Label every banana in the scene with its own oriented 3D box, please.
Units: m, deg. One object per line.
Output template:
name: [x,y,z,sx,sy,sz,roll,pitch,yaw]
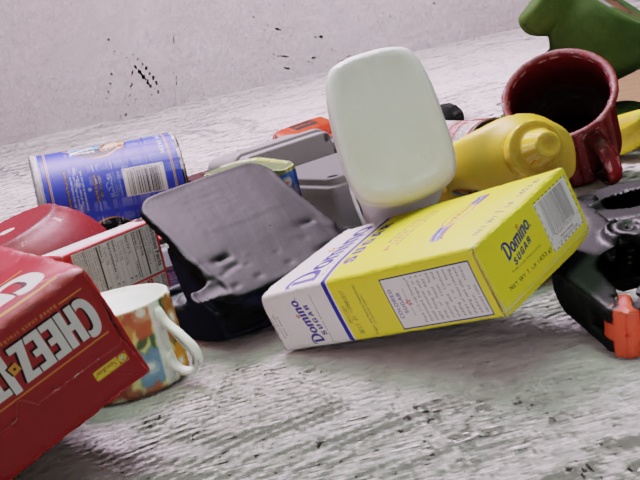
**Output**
banana: [0.226,-0.098,0.978,0.198,0.069,0.037,-5,47,38]

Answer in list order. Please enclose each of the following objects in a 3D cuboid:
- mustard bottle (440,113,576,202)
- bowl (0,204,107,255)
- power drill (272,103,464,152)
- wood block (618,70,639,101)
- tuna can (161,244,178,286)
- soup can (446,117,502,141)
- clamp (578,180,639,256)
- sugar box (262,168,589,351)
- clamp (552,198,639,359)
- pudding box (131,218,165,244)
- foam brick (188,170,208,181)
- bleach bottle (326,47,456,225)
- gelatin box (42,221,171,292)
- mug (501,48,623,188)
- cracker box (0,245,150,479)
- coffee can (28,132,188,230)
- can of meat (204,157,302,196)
mustard bottle: [0.135,-0.056,0.792,0.096,0.058,0.192,-3,-3,-9]
bowl: [-0.242,0.017,0.862,0.162,0.055,0.162,-23,19,8]
power drill: [0.053,-0.118,1.235,0.188,0.057,0.184,-1,17,42]
wood block: [0.376,-0.199,1.202,0.206,0.091,0.090,-7,14,23]
tuna can: [-0.115,0.027,0.829,0.086,0.034,0.086,-12,13,3]
soup can: [0.128,-0.077,0.964,0.068,0.068,0.102,-19,14,-26]
clamp: [0.166,-0.004,0.686,0.210,0.036,0.164,-12,15,16]
sugar box: [0.053,0.014,0.597,0.177,0.048,0.093,-13,18,48]
clamp: [0.161,0.005,0.587,0.120,0.039,0.171,-4,24,29]
pudding box: [-0.136,0.002,0.944,0.090,0.039,0.113,-12,12,9]
foam brick: [-0.098,-0.043,1.071,0.052,0.051,0.078,-20,15,-30]
bleach bottle: [0.050,-0.042,0.756,0.068,0.102,0.251,-16,-15,0]
gelatin box: [-0.146,0.032,0.745,0.030,0.073,0.089,-3,16,39]
mug: [0.210,-0.089,0.875,0.093,0.081,0.117,-35,52,-1]
cracker box: [-0.209,0.073,0.548,0.164,0.072,0.214,-39,23,-25]
coffee can: [-0.203,-0.043,1.039,0.140,0.103,0.103,-12,12,-15]
can of meat: [-0.048,-0.018,0.842,0.057,0.084,0.102,-19,14,-23]
